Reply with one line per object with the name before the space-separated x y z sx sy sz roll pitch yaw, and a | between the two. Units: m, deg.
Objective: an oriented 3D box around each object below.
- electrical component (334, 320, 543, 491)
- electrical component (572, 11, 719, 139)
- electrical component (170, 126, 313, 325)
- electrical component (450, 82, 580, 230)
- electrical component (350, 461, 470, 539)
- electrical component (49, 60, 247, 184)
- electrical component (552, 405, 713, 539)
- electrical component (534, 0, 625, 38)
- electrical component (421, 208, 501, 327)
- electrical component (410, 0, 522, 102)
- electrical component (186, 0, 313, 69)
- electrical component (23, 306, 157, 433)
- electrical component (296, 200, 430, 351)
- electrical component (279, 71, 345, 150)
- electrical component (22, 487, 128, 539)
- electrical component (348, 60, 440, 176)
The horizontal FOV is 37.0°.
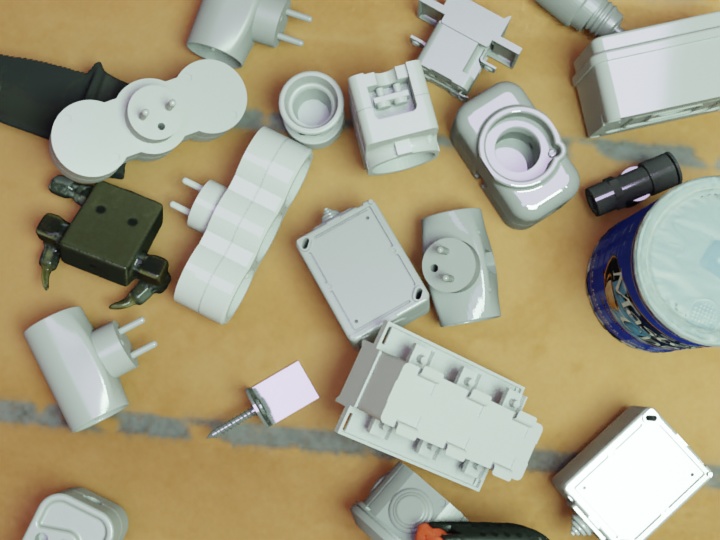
electrical component | 0.055 0.094 0.707 0.121 0.063 0.078 27 85 -27
electrical component | 0.212 -0.136 0.750 0.113 0.078 0.057 -12 87 -1
electrical component | -0.096 -0.039 0.753 0.074 0.052 0.138 27 85 3
electrical component | 0.108 -0.080 0.753 0.054 0.059 0.095 -32 85 -3
electrical component | 0.037 0.171 0.718 0.080 0.080 0.051 42 80 4
electrical component | -0.142 -0.104 0.731 0.138 0.074 0.052 -23 95 -18
electrical component | 0.177 0.145 0.728 0.096 0.061 0.061 -42 86 -4
electrical component | 0.161 -0.191 0.775 0.078 0.040 0.040 40 85 4
electrical component | 0.065 -0.002 0.736 0.043 0.079 0.077 -12 84 17
electrical component | 0.071 -0.159 0.771 0.081 0.042 0.063 29 88 4
electrical component | -0.075 -0.183 0.772 0.079 0.044 0.077 19 84 2
electrical component | -0.180 0.060 0.746 0.079 0.044 0.077 -28 85 -3
electrical component | 0.000 0.000 0.748 0.062 0.061 0.096 -29 77 -3
electrical component | -0.033 -0.111 0.759 0.045 0.055 0.045 0 84 0
electrical component | -0.199 0.197 0.724 0.054 0.059 0.095 25 85 3
electrical component | 0.023 -0.100 0.740 0.050 0.089 0.055 -14 84 -2
